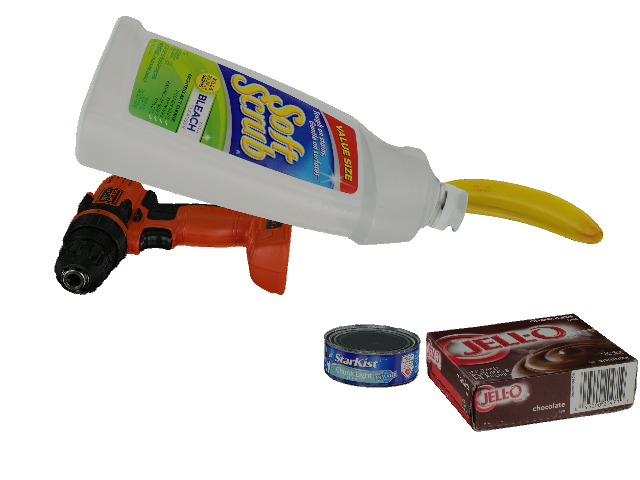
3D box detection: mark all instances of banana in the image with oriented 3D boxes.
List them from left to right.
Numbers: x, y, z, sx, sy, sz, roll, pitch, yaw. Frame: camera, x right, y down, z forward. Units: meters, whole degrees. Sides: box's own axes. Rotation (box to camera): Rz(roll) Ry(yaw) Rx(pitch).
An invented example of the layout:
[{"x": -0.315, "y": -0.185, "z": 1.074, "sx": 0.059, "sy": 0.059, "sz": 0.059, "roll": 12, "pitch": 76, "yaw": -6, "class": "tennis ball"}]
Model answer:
[{"x": 0.198, "y": -0.032, "z": 1.104, "sx": 0.198, "sy": 0.037, "sz": 0.069, "roll": 11, "pitch": 39, "yaw": 23, "class": "banana"}]

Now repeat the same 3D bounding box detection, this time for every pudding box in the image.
[{"x": 0.136, "y": 0.084, "z": 0.701, "sx": 0.113, "sy": 0.039, "sz": 0.090, "roll": -4, "pitch": 17, "yaw": -13, "class": "pudding box"}]

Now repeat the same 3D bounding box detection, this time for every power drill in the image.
[{"x": -0.119, "y": 0.000, "z": 0.903, "sx": 0.187, "sy": 0.057, "sz": 0.184, "roll": 8, "pitch": 26, "yaw": -1, "class": "power drill"}]

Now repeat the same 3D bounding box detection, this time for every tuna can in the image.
[{"x": 0.045, "y": 0.102, "z": 0.948, "sx": 0.086, "sy": 0.034, "sz": 0.086, "roll": 2, "pitch": 11, "yaw": -1, "class": "tuna can"}]

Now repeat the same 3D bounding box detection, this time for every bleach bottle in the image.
[{"x": -0.025, "y": -0.061, "z": 0.698, "sx": 0.250, "sy": 0.102, "sz": 0.068, "roll": 16, "pitch": -33, "yaw": -6, "class": "bleach bottle"}]
